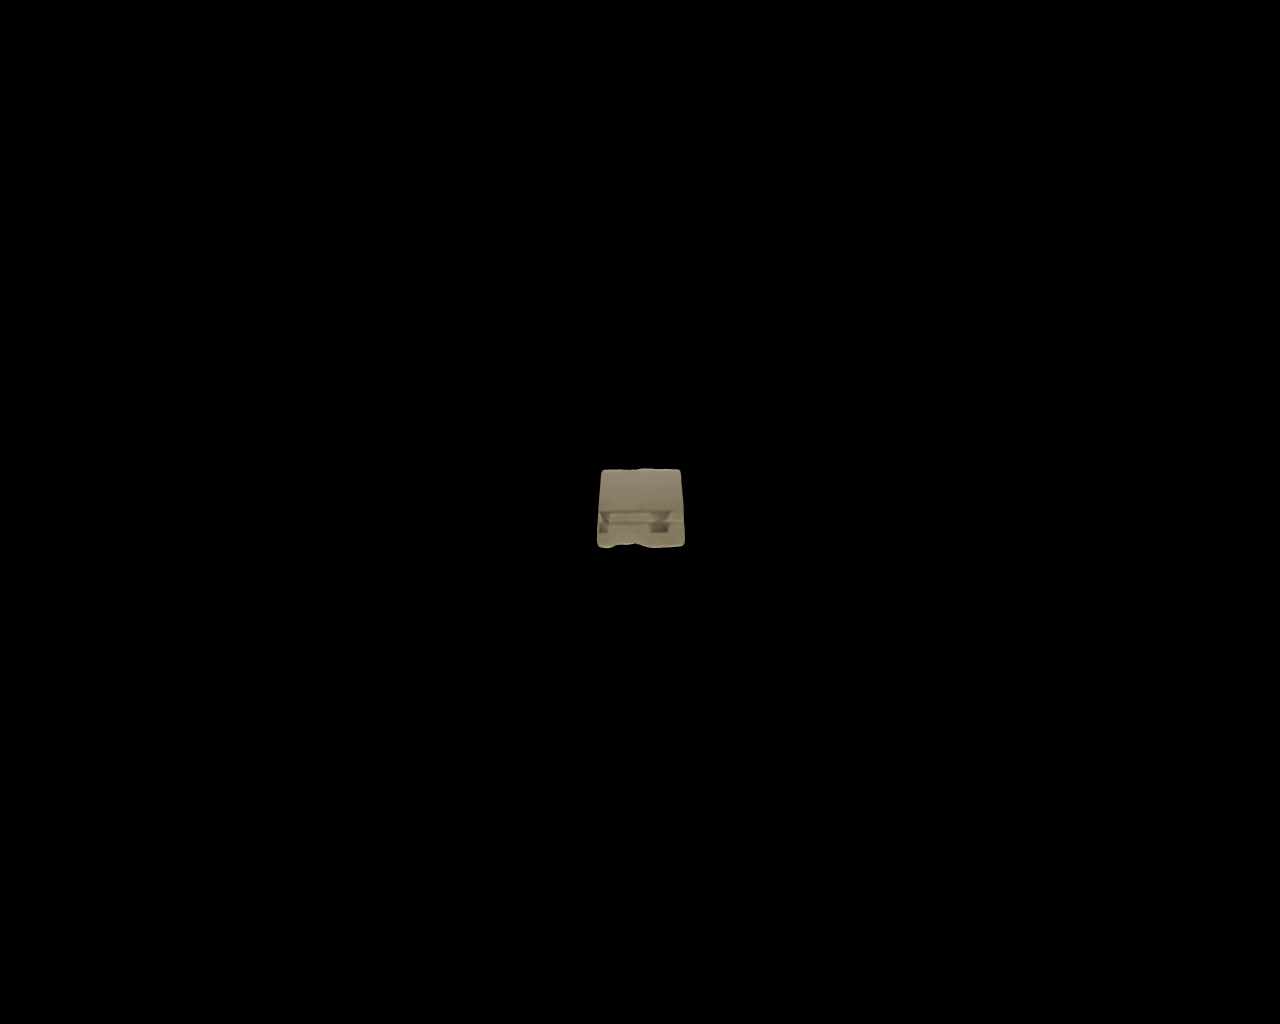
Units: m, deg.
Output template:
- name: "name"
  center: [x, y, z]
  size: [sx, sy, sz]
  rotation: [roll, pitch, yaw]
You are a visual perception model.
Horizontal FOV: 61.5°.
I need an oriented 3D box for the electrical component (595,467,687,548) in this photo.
- name: "electrical component"
  center: [0.001, -0.003, 0.650]
  size: [0.055, 0.047, 0.055]
  rotation: [0, 0, 0]
